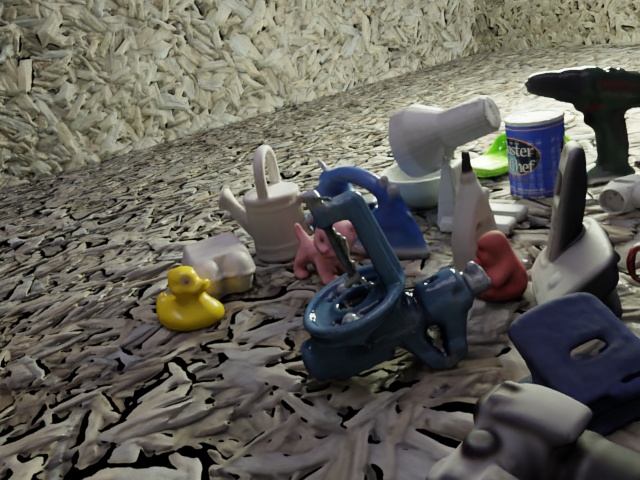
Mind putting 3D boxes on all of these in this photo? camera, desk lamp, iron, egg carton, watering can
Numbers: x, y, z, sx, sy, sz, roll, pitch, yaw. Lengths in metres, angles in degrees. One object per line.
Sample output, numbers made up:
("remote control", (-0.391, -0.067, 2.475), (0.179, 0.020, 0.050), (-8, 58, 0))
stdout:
("camera", (0.164, 0.167, 0.392), (0.143, 0.101, 0.136), (-28, 27, -36))
("desk lamp", (0.226, -0.127, 0.950), (0.202, 0.214, 0.118), (5, 27, 37))
("iron", (0.078, -0.060, 0.958), (0.119, 0.142, 0.257), (-26, 25, -32))
("egg carton", (-0.165, 0.041, 0.933), (0.107, 0.069, 0.150), (-19, 22, -17))
("watering can", (-0.090, -0.066, 0.990), (0.173, 0.194, 0.100), (-14, 21, -4))

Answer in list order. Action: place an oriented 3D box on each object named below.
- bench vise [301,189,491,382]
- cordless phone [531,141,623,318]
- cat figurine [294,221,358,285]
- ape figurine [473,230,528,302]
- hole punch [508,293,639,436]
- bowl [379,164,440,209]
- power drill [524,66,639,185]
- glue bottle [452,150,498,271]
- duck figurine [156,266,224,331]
("bench vise", (0.066, 0.036, 0.613), (0.208, 0.220, 0.121), (-18, 22, -15))
("cordless phone", (0.291, -0.011, 0.661), (0.094, 0.185, 0.147), (-6, 22, 14))
("cat figurine", (0.008, 0.003, 0.870), (0.127, 0.118, 0.067), (9, 30, 43))
("ape figurine", (0.220, 0.031, 0.721), (0.076, 0.092, 0.078), (-4, 23, 20))
("hole punch", (0.238, 0.109, 0.515), (0.109, 0.091, 0.100), (-19, 22, -18))
("bowl", (0.200, -0.104, 1.097), (0.167, 0.075, 0.167), (-10, 21, 4))
("power drill", (0.491, -0.208, 1.022), (0.229, 0.209, 0.075), (-7, 22, 12))
("glue bottle", (0.211, -0.041, 0.794), (0.078, 0.173, 0.037), (-28, 26, -35))
("duck figurine", (-0.196, 0.079, 0.831), (0.104, 0.086, 0.078), (-2, 23, 25))
